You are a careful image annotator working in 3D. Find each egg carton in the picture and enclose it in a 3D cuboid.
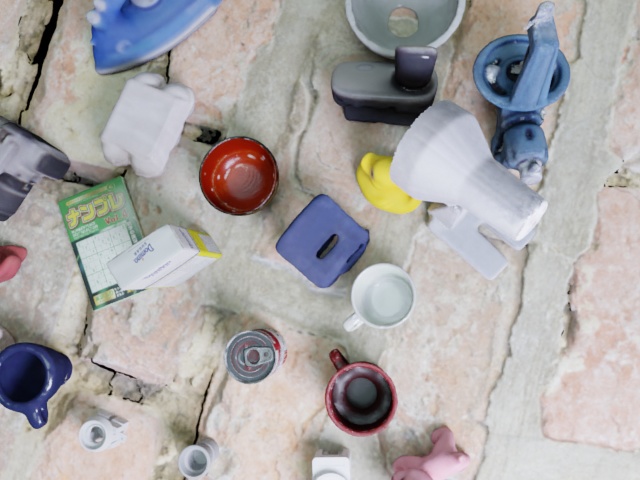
[{"bbox_3d":[-0.251,-0.169,0.840,0.107,0.069,0.150,23,86,7],"label":"egg carton"}]

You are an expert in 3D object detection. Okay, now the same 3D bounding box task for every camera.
[{"bbox_3d":[-0.472,-0.108,0.838,0.143,0.101,0.137,31,88,8],"label":"camera"}]

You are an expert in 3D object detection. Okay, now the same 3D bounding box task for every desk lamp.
[{"bbox_3d":[0.190,-0.058,0.715,0.203,0.213,0.118,42,89,8],"label":"desk lamp"}]

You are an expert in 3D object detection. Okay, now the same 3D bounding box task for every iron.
[{"bbox_3d":[-0.255,-0.352,0.824,0.258,0.141,0.118,-43,82,0],"label":"iron"}]

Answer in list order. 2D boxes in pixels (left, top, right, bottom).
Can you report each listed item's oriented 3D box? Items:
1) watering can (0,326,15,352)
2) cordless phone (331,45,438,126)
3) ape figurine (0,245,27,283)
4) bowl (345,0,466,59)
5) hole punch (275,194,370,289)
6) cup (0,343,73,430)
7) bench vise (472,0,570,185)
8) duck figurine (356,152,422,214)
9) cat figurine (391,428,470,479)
[{"bbox_3d":[-0.516,0.170,0.766,0.101,0.194,0.173,36,88,8],"label":"watering can"},{"bbox_3d":[0.085,-0.223,0.757,0.147,0.185,0.094,2,84,6],"label":"cordless phone"},{"bbox_3d":[-0.486,0.028,0.830,0.077,0.092,0.076,43,89,8],"label":"ape figurine"},{"bbox_3d":[0.120,-0.328,0.820,0.167,0.075,0.167,-1,84,5],"label":"bowl"},{"bbox_3d":[0.007,0.003,0.788,0.101,0.091,0.109,40,89,8],"label":"hole punch"},{"bbox_3d":[-0.387,0.199,0.801,0.091,0.095,0.118,-21,82,3],"label":"cup"},{"bbox_3d":[0.272,-0.185,0.718,0.121,0.220,0.207,-23,82,3],"label":"bench vise"},{"bbox_3d":[0.097,-0.084,0.791,0.104,0.086,0.077,39,89,8],"label":"duck figurine"},{"bbox_3d":[0.136,0.309,0.730,0.128,0.118,0.067,-39,82,0],"label":"cat figurine"}]
